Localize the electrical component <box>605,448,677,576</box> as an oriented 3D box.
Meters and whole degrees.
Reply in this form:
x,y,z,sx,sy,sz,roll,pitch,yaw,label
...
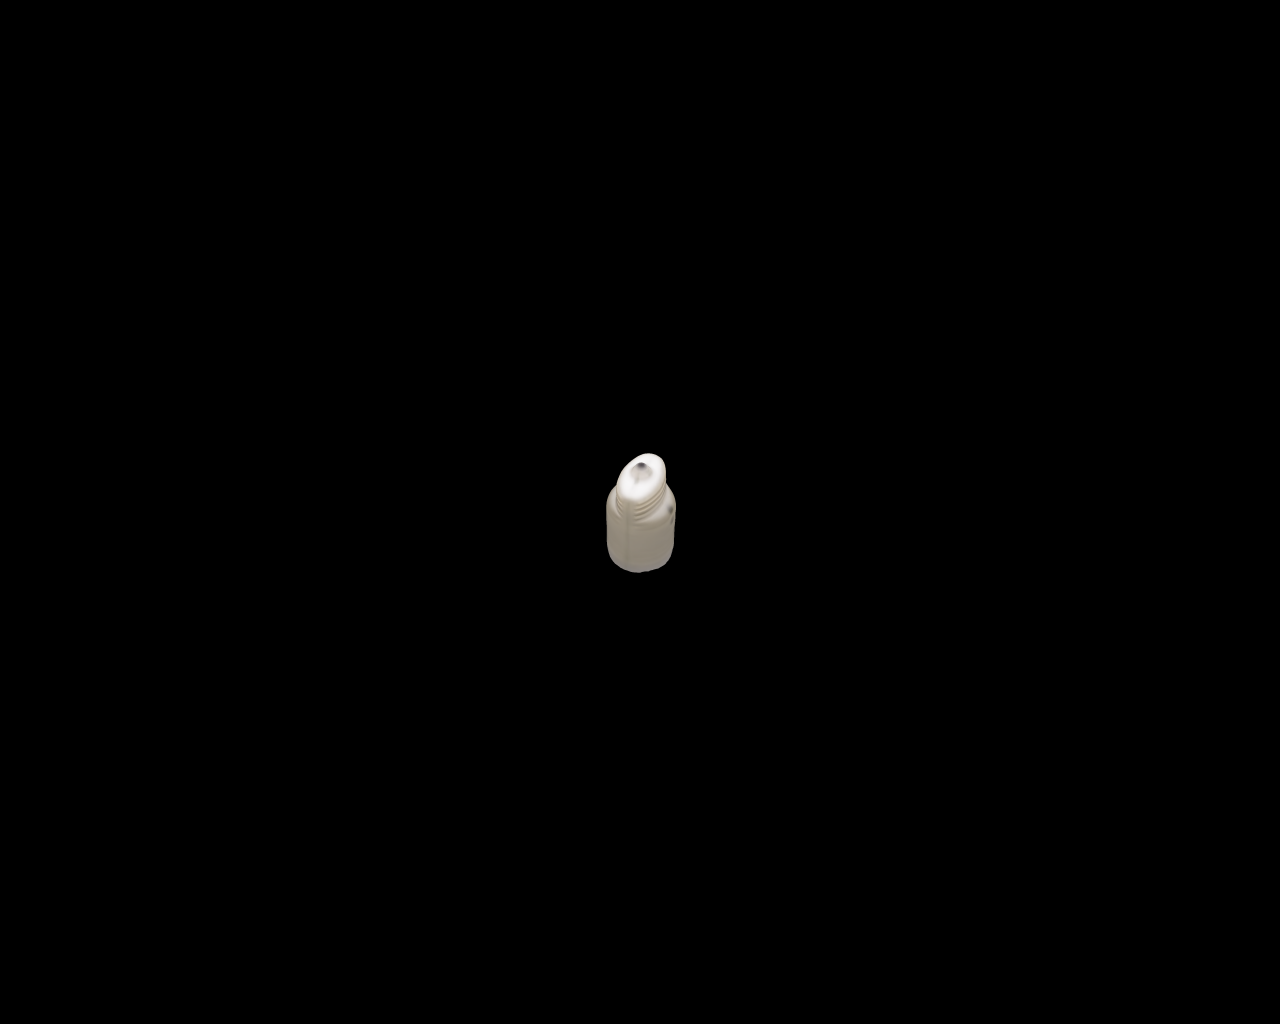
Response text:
x,y,z,sx,sy,sz,roll,pitch,yaw,label
0.001,-0.003,0.650,0.043,0.043,0.080,0,-41,0,electrical component
